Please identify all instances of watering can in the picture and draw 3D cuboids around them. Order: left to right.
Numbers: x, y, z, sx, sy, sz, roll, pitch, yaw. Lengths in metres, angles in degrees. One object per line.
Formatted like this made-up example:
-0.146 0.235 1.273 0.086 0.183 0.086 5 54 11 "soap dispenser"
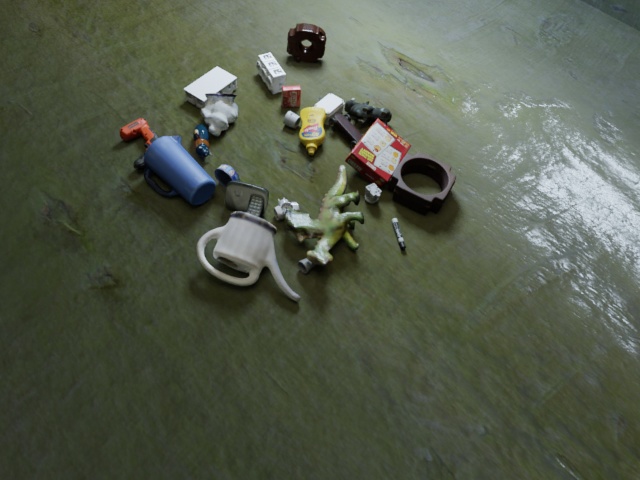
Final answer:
-0.194 0.043 1.564 0.347 0.228 0.102 21 -22 -1 "watering can"

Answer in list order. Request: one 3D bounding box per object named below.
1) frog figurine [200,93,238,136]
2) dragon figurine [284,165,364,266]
-0.375 -0.462 1.925 0.137 0.160 0.122 3 -3 -32 "frog figurine"
0.005 -0.084 1.661 0.243 0.420 0.119 -2 -38 -12 "dragon figurine"
